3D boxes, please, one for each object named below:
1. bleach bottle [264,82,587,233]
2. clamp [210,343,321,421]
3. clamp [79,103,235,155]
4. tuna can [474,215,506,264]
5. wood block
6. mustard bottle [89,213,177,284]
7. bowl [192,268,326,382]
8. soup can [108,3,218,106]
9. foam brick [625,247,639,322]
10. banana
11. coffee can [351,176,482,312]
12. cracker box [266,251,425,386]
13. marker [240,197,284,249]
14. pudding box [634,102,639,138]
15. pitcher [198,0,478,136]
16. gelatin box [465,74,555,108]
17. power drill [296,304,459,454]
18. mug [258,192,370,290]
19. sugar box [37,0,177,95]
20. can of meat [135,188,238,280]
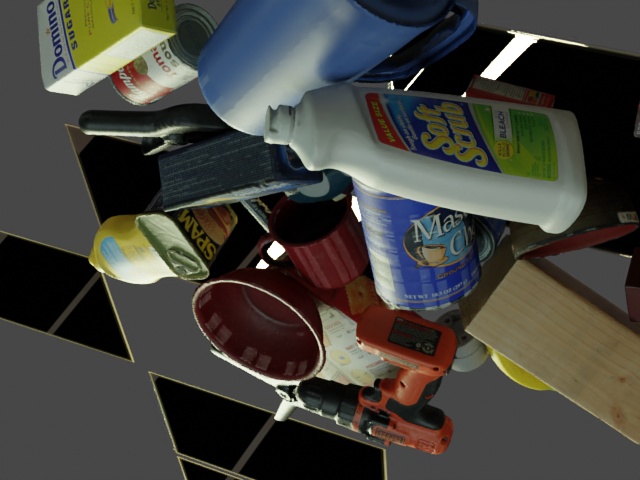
[{"bbox_3d":[0.081,-0.070,0.850,0.250,0.102,0.068,6,151,-10],"label":"bleach bottle"},{"bbox_3d":[-0.046,0.184,1.393,0.164,0.036,0.210,46,151,-22],"label":"clamp"},{"bbox_3d":[-0.156,-0.117,1.086,0.172,0.039,0.120,-8,173,35],"label":"clamp"},{"bbox_3d":[0.137,-0.014,1.052,0.086,0.033,0.086,18,143,15],"label":"tuna can"},{"bbox_3d":[0.245,0.094,1.038,0.206,0.091,0.090,33,103,-6],"label":"wood block"},{"bbox_3d":[-0.219,0.010,1.298,0.192,0.058,0.096,-12,129,42],"label":"mustard bottle"},{"bbox_3d":[-0.057,0.082,1.163,0.162,0.055,0.162,18,140,16],"label":"bowl"},{"bbox_3d":[-0.148,-0.176,1.020,0.102,0.068,0.068,-18,123,45],"label":"soup can"},{"bbox_3d":[0.326,0.045,0.982,0.078,0.053,0.051,6,138,29],"label":"foam brick"},{"bbox_3d":[0.210,0.102,1.147,0.070,0.037,0.197,-19,128,18],"label":"banana"},{"bbox_3d":[0.088,-0.021,0.968,0.103,0.102,0.140,7,130,27],"label":"coffee can"},{"bbox_3d":[0.019,0.104,1.244,0.213,0.072,0.164,37,141,-10],"label":"cracker box"},{"bbox_3d":[-0.070,-0.037,1.157,0.121,0.020,0.020,47,142,-4],"label":"marker"},{"bbox_3d":[0.305,-0.110,0.821,0.114,0.039,0.090,15,142,19],"label":"pudding box"},{"bbox_3d":[0.003,-0.176,0.880,0.149,0.144,0.243,58,144,0],"label":"pitcher"},{"bbox_3d":[0.161,-0.097,0.941,0.073,0.030,0.089,17,142,13],"label":"gelatin box"},{"bbox_3d":[0.067,0.152,1.164,0.184,0.057,0.188,16,140,7],"label":"power drill"},{"bbox_3d":[-0.007,0.001,1.113,0.117,0.093,0.081,-19,133,11],"label":"mug"},{"bbox_3d":[-0.204,-0.207,0.997,0.048,0.093,0.177,5,163,-45],"label":"sugar box"},{"bbox_3d":[-0.146,-0.020,1.191,0.058,0.083,0.102,-4,133,37],"label":"can of meat"}]
